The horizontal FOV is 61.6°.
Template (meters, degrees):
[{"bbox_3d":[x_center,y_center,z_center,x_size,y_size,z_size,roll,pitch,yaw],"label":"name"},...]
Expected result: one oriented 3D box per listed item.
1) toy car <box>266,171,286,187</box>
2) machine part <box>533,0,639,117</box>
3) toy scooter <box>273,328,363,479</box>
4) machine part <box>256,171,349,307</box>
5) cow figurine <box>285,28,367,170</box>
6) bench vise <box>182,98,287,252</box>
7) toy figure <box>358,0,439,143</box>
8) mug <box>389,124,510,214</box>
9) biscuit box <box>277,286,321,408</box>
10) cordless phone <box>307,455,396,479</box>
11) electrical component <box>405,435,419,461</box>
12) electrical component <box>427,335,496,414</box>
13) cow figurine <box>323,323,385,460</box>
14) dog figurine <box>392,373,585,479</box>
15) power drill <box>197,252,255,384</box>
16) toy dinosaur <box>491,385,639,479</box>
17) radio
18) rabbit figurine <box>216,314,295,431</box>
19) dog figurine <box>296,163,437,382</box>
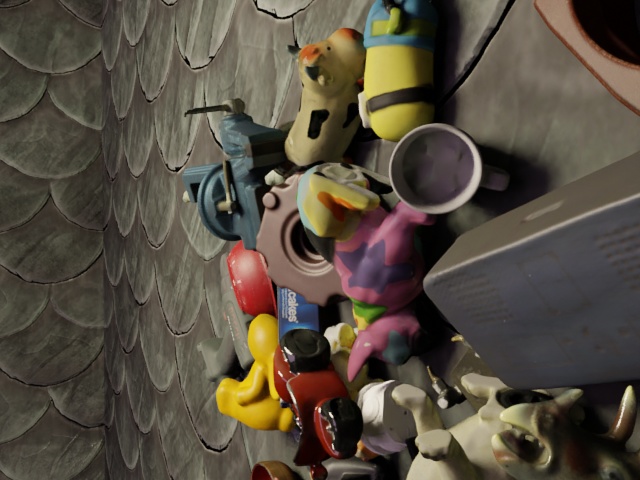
[{"bbox_3d":[-0.063,-0.046,0.865,0.073,0.056,0.201,-13,81,58],"label":"toy car"},{"bbox_3d":[0.251,-0.183,0.322,0.201,0.087,0.201,-57,44,42],"label":"machine part"},{"bbox_3d":[-0.009,0.201,0.633,0.184,0.075,0.135,-127,39,-53],"label":"toy scooter"},{"bbox_3d":[-0.001,-0.002,0.696,0.180,0.056,0.179,6,104,27],"label":"machine part"},{"bbox_3d":[0.008,-0.174,0.680,0.086,0.127,0.194,59,140,34],"label":"cow figurine"},{"bbox_3d":[-0.145,-0.092,0.806,0.241,0.129,0.223,2,118,48],"label":"bench vise"},{"bbox_3d":[0.089,-0.199,0.591,0.089,0.082,0.180,25,110,57],"label":"toy figure"},{"bbox_3d":[0.127,-0.074,0.523,0.107,0.110,0.080,-52,-32,-69],"label":"mug"},{"bbox_3d":[-0.030,0.133,0.770,0.062,0.059,0.202,100,168,-68],"label":"biscuit box"},{"bbox_3d":[0.024,0.349,0.717,0.184,0.089,0.146,-15,79,62],"label":"cordless phone"},{"bbox_3d":[0.132,0.254,0.545,0.047,0.075,0.119,-49,48,48],"label":"electrical component"},{"bbox_3d":[0.153,0.137,0.530,0.102,0.045,0.078,-62,40,38],"label":"electrical component"},{"bbox_3d":[0.038,0.194,0.699,0.098,0.068,0.167,-27,65,61],"label":"cow figurine"},{"bbox_3d":[0.141,0.226,0.458,0.121,0.172,0.190,-71,-22,-76],"label":"dog figurine"},{"bbox_3d":[-0.170,0.167,1.039,0.207,0.086,0.232,-54,50,35],"label":"power drill"},{"bbox_3d":[0.243,0.266,0.281,0.192,0.131,0.405,-42,57,7],"label":"toy dinosaur"},{"bbox_3d":[0.194,0.031,0.383,0.131,0.073,0.229,51,147,-4],"label":"radio"},{"bbox_3d":[-0.083,0.207,0.848,0.163,0.122,0.173,16,104,52],"label":"rabbit figurine"},{"bbox_3d":[0.047,0.041,0.595,0.108,0.192,0.219,-53,-21,-69],"label":"dog figurine"}]
